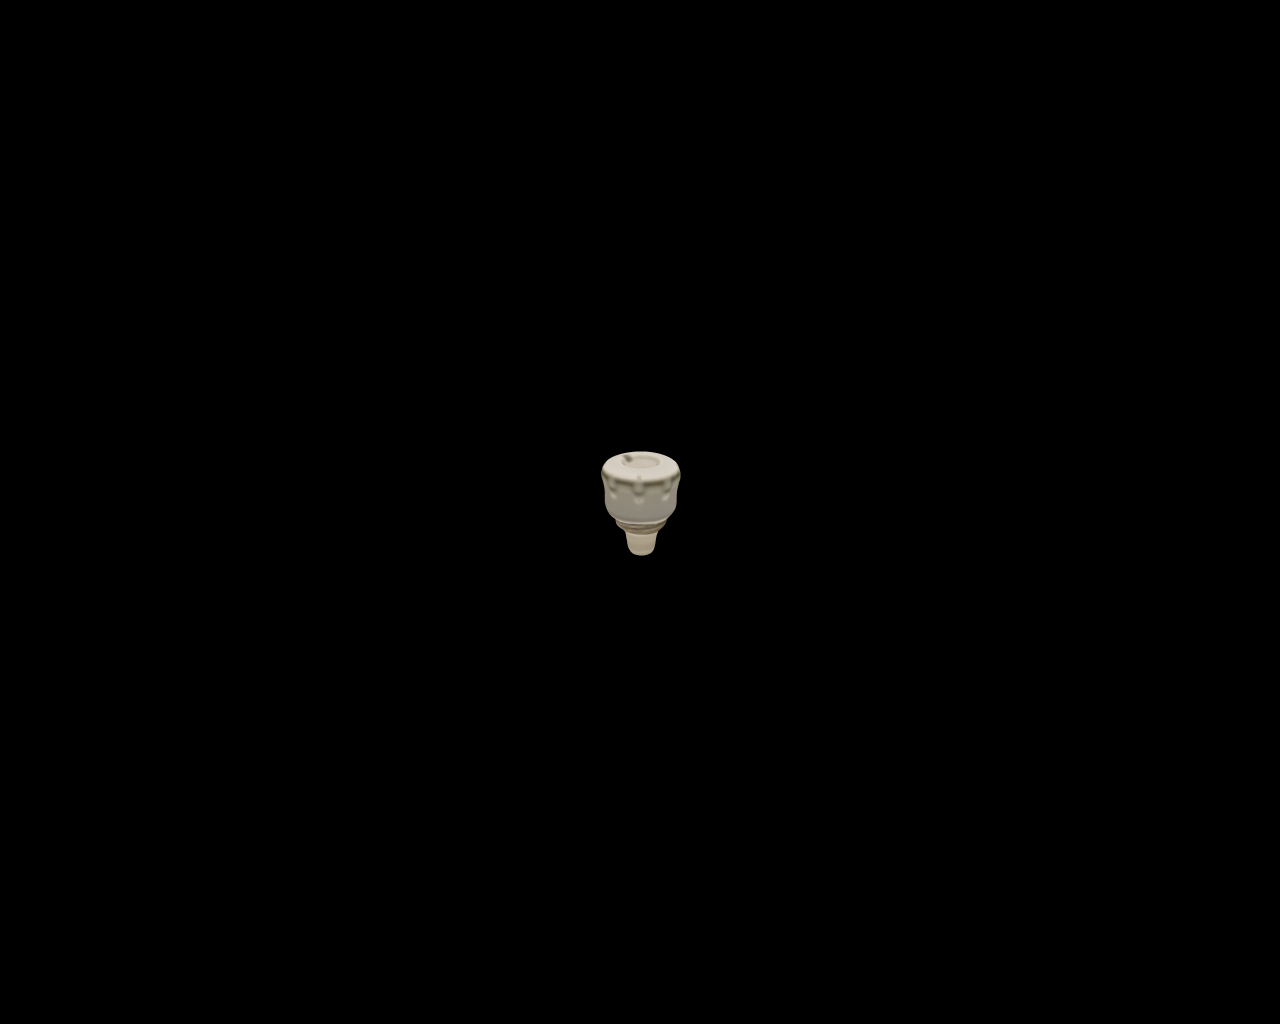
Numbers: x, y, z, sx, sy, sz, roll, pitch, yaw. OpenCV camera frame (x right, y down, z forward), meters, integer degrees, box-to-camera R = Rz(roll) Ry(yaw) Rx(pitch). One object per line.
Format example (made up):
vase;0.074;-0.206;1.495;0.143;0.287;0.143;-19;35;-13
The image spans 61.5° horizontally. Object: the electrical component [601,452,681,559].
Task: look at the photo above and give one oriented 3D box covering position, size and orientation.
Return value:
electrical component;0.001;-0.003;0.650;0.048;0.062;0.048;0;23;0
